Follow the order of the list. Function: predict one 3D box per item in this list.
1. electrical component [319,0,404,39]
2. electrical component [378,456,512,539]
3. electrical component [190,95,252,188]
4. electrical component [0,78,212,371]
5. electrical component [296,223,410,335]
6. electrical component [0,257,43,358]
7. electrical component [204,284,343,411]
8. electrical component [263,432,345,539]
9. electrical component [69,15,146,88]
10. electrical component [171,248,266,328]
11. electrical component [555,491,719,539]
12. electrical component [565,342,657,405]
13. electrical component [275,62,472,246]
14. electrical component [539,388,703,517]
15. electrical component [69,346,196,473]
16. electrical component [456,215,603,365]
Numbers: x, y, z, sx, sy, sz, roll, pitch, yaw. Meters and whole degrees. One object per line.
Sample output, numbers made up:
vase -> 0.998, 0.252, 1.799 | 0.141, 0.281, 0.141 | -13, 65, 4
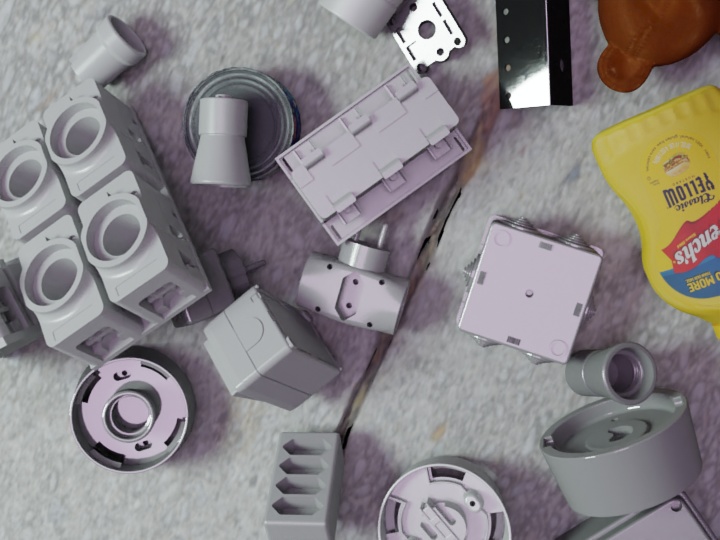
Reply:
electrical component -> 0.003, -0.201, 0.781 | 0.055, 0.055, 0.047 | 34, 103, 4
electrical component -> 0.064, 0.190, 0.805 | 0.099, 0.064, 0.099 | 1, 96, 8
electrical component -> -0.099, -0.093, 0.777 | 0.044, 0.044, 0.065 | 3, 91, 8
electrical component -> -0.195, -0.038, 0.777 | 0.105, 0.060, 0.186 | -34, 59, 10
electrical component -> 0.000, 0.000, 0.806 | 0.077, 0.043, 0.079 | 17, 97, 6
electrical component -> -0.278, 0.034, 0.795 | 0.089, 0.150, 0.061 | -27, 92, 10
electrical component -> -0.064, 0.063, 0.800 | 0.061, 0.096, 0.061 | -39, 60, 10
electrical component -> -0.039, 0.179, 0.819 | 0.047, 0.083, 0.075 | -1, 134, 8
electrical component -> -0.193, -0.164, 0.820 | 0.046, 0.040, 0.040 | -39, 89, 15
electrical component -> -0.108, 0.008, 0.816 | 0.077, 0.066, 0.047 | -22, 92, -20
electrical component -> 0.205, 0.213, 0.790 | 0.113, 0.057, 0.078 | -35, 90, 10
electrical component -> 0.177, 0.074, 0.776 | 0.044, 0.065, 0.044 | 2, 85, -19
electrical component -> 0.010, -0.085, 0.775 | 0.121, 0.063, 0.078 | -36, 90, -1
electrical component -> 0.189, 0.134, 0.763 | 0.108, 0.108, 0.060 | -20, 98, 10
electrical component -> -0.180, 0.110, 0.845 | 0.099, 0.064, 0.099 | 0, 92, -5
electrical component -> 0.124, 0.015, 0.787 | 0.100, 0.048, 0.099 | 18, 98, 6
